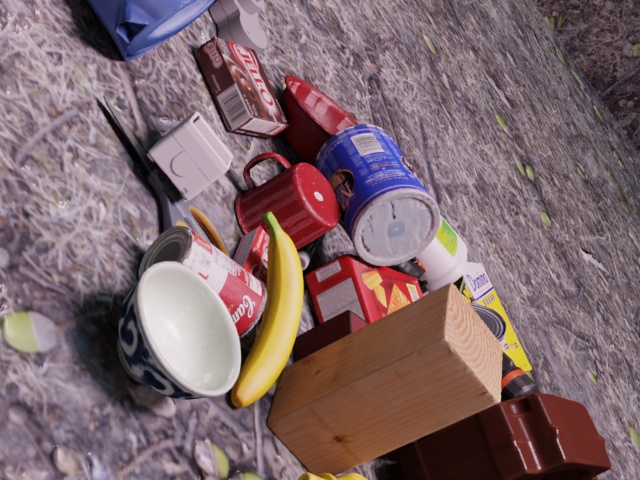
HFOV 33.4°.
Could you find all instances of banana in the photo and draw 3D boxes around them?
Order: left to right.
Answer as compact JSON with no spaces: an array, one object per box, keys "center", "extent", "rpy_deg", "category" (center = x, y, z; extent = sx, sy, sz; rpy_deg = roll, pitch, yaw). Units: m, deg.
[{"center":[-0.049,0.074,1.038],"extent":[0.069,0.037,0.198],"rpy_deg":[25,60,-36],"category":"banana"}]

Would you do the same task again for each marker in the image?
[{"center":[-0.008,0.002,1.247],"extent":[0.020,0.020,0.121],"rpy_deg":[54,27,-12],"category":"marker"}]

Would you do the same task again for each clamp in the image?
[{"center":[0.080,0.011,1.343],"extent":[0.209,0.036,0.165],"rpy_deg":[39,13,-43],"category":"clamp"}]

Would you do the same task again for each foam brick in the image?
[{"center":[0.018,0.118,1.109],"extent":[0.053,0.078,0.051],"rpy_deg":[37,35,-36],"category":"foam brick"}]

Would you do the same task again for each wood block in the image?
[{"center":[0.062,0.138,1.018],"extent":[0.090,0.206,0.090],"rpy_deg":[50,28,-19],"category":"wood block"}]

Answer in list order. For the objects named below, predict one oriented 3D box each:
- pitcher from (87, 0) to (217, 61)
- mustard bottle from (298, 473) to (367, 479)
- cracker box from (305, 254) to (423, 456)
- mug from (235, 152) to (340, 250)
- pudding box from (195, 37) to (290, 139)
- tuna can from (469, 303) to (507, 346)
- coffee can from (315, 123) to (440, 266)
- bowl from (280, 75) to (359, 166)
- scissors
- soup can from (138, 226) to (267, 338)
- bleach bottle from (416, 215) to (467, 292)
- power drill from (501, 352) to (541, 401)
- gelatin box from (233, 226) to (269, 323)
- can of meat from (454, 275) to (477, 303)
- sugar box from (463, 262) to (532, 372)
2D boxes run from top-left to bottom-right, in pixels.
[{"center":[-0.209,-0.320,1.097],"extent":[0.243,0.145,0.149],"rpy_deg":[55,-9,-5],"category":"pitcher"},{"center":[0.044,0.277,1.015],"extent":[0.191,0.058,0.096],"rpy_deg":[44,31,-29],"category":"mustard bottle"},{"center":[0.081,0.133,1.207],"extent":[0.164,0.072,0.214],"rpy_deg":[22,43,-53],"category":"cracker box"},{"center":[-0.038,-0.042,1.166],"extent":[0.117,0.082,0.093],"rpy_deg":[59,26,-2],"category":"mug"},{"center":[-0.091,-0.178,1.259],"extent":[0.089,0.039,0.113],"rpy_deg":[1,64,-61],"category":"pudding box"},{"center":[0.181,0.114,1.290],"extent":[0.086,0.086,0.034],"rpy_deg":[-73,167,-56],"category":"tuna can"},{"center":[0.063,-0.053,1.214],"extent":[0.102,0.103,0.140],"rpy_deg":[37,17,-39],"category":"coffee can"},{"center":[0.002,-0.132,1.332],"extent":[0.162,0.055,0.162],"rpy_deg":[38,18,-15],"category":"bowl"},{"center":[-0.157,-0.044,1.029],"extent":[0.201,0.016,0.096],"rpy_deg":[51,24,-19],"category":"scissors"},{"center":[-0.107,0.040,0.975],"extent":[0.102,0.069,0.068],"rpy_deg":[40,33,-35],"category":"soup can"},{"center":[0.101,-0.050,1.449],"extent":[0.250,0.068,0.102],"rpy_deg":[49,27,-16],"category":"bleach bottle"},{"center":[0.247,0.204,1.349],"extent":[0.185,0.057,0.187],"rpy_deg":[47,-6,37],"category":"power drill"},{"center":[-0.058,0.039,1.107],"extent":[0.073,0.030,0.089],"rpy_deg":[50,28,-20],"category":"gelatin box"},{"center":[0.186,0.110,1.443],"extent":[0.084,0.058,0.102],"rpy_deg":[56,27,-14],"category":"can of meat"},{"center":[0.238,0.117,1.539],"extent":[0.093,0.048,0.176],"rpy_deg":[4,62,-60],"category":"sugar box"}]
